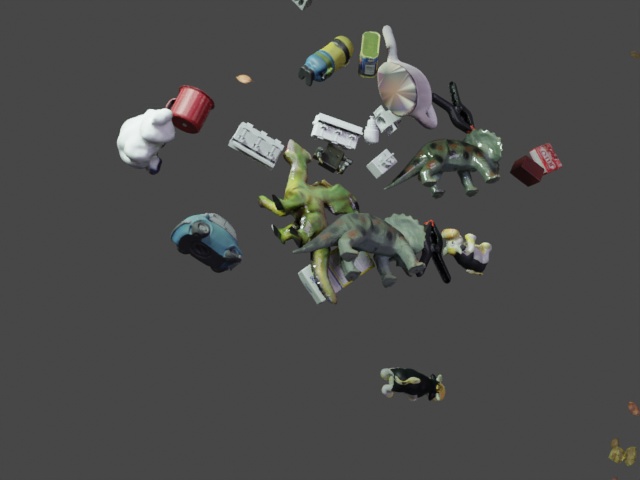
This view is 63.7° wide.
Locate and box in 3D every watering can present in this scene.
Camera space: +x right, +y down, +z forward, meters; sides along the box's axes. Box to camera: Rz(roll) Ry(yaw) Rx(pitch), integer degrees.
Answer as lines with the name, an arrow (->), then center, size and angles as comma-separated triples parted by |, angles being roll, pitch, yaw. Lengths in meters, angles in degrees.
watering can -> 0.229, -0.465, 1.465 | 0.226, 0.103, 0.349 | -22, 83, -58

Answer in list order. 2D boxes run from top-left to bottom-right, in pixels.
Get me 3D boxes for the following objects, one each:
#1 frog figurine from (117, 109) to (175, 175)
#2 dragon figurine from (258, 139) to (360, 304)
frog figurine -> -0.389, -0.234, 1.147 | 0.122, 0.157, 0.140 | 28, 66, -9
dragon figurine -> 0.004, -0.063, 1.259 | 0.245, 0.120, 0.413 | -25, 78, -32
